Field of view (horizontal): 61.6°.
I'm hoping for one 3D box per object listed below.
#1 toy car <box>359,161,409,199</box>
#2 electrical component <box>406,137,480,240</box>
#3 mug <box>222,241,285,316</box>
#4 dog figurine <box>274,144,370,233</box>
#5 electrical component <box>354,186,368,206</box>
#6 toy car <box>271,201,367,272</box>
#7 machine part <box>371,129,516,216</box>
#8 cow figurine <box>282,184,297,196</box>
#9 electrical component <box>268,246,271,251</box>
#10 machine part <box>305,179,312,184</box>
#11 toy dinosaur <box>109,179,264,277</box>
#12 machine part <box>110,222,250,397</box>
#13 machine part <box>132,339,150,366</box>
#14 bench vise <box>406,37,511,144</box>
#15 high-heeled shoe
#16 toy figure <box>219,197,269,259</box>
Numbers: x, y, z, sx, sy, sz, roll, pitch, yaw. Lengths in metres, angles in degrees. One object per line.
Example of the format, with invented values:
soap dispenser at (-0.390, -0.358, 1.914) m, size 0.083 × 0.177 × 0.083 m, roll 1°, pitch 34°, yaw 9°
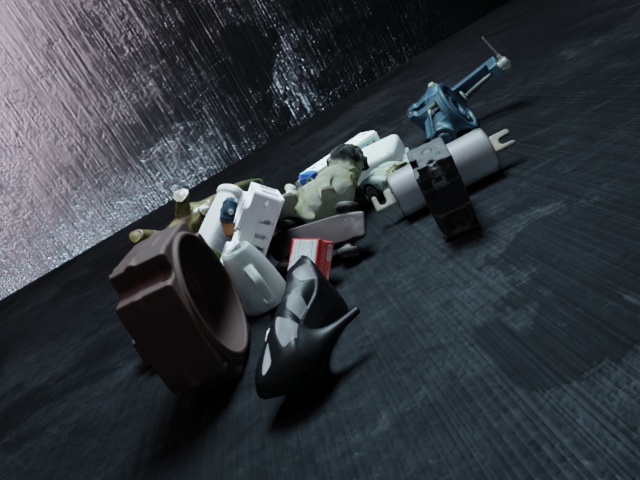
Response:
toy car at (0.154, -0.124, 1.012) m, size 0.202 × 0.056 × 0.073 m, roll -8°, pitch 28°, yaw 50°
electrical component at (0.172, -0.078, 0.764) m, size 0.058 × 0.114 × 0.134 m, roll -22°, pitch 19°, yaw 13°
mug at (-0.108, 0.060, 0.849) m, size 0.081 × 0.107 × 0.110 m, roll -34°, pitch 15°, yaw -5°
dog figurine at (0.002, -0.093, 1.012) m, size 0.172 × 0.121 × 0.191 m, roll -9°, pitch 37°, yaw 20°
electrical component at (0.043, -0.063, 1.045) m, size 0.102 × 0.045 × 0.078 m, roll -26°, pitch 17°, yaw 15°
toy car at (-0.002, -0.003, 0.891) m, size 0.202 × 0.089 × 0.053 m, roll -16°, pitch -22°, yaw 37°
machine part at (0.197, -0.107, 0.867) m, size 0.243 × 0.079 × 0.079 m, roll -27°, pitch 18°, yaw 11°
cow figurine at (-0.121, -0.067, 1.291) m, size 0.167 × 0.068 × 0.098 m, roll -18°, pitch 27°, yaw 36°
electrical component at (-0.113, -0.008, 1.111) m, size 0.021 × 0.063 × 0.094 m, roll -16°, pitch 13°, yaw 9°
machine part at (0.002, -0.102, 1.139) m, size 0.039 × 0.084 × 0.139 m, roll -65°, pitch -8°, yaw 14°
toy dinosaur at (-0.312, -0.040, 1.327) m, size 0.471 × 0.105 × 0.198 m, roll -39°, pitch -15°, yaw -20°
machine part at (-0.177, 0.087, 0.726) m, size 0.087 × 0.201 × 0.201 m, roll -25°, pitch 18°, yaw 6°
machine part at (-0.238, 0.140, 0.925) m, size 0.179 × 0.056 × 0.179 m, roll -29°, pitch 16°, yaw 9°
bench vise at (0.299, -0.307, 1.147) m, size 0.240 × 0.129 × 0.224 m, roll -40°, pitch 18°, yaw 34°
high-heeled shoe at (-0.037, 0.103, 0.669) m, size 0.145 × 0.086 × 0.249 m, roll -39°, pitch 18°, yaw -7°
toy figure at (-0.150, -0.009, 1.027) m, size 0.058 × 0.154 × 0.064 m, roll -31°, pitch 18°, yaw -10°
